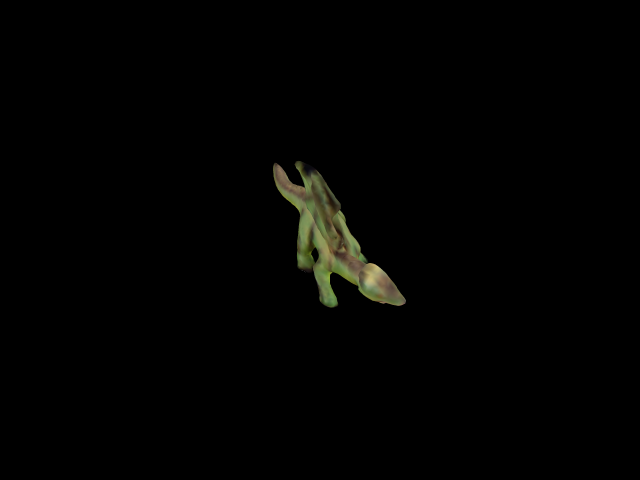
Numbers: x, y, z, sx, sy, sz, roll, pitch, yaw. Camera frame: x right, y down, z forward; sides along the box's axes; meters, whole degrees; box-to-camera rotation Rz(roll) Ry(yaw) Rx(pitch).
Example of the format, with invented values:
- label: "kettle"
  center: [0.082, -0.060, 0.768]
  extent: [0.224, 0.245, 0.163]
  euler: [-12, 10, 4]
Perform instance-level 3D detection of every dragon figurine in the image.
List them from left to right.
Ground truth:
- label: "dragon figurine"
  center: [0.003, -0.043, 0.850]
  extent: [0.123, 0.417, 0.237]
  euler: [-28, -27, -15]
